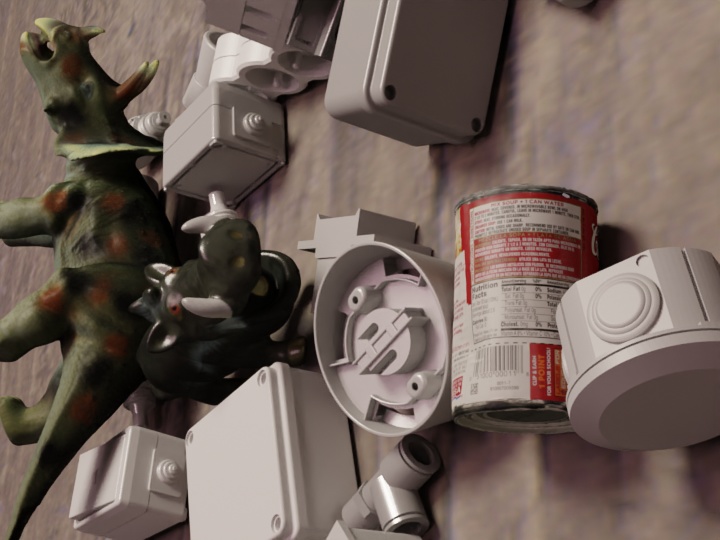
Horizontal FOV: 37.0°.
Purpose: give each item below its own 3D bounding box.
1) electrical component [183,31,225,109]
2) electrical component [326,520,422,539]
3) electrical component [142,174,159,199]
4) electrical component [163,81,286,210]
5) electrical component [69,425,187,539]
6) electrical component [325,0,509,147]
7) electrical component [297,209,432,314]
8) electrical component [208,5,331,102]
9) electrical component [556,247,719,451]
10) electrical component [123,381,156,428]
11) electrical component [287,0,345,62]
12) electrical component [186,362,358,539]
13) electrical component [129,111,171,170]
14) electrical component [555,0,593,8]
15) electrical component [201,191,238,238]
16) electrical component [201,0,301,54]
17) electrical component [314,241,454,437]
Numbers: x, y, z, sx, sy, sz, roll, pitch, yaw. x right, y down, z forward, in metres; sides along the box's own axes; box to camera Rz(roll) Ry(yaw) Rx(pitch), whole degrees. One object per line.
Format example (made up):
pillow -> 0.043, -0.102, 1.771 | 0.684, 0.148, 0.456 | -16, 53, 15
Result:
electrical component -> -0.117, -0.154, 0.869 | 0.065, 0.044, 0.044 | -60, 36, 30
electrical component -> 0.027, 0.219, 0.492 | 0.105, 0.060, 0.186 | -63, 35, 17
electrical component -> -0.198, -0.039, 0.937 | 0.043, 0.043, 0.081 | -34, 51, 45
electrical component -> -0.098, -0.097, 0.799 | 0.096, 0.062, 0.061 | -34, 51, 45
electrical component -> -0.167, 0.157, 0.792 | 0.096, 0.061, 0.061 | -34, 44, 44
electrical component -> 0.035, -0.132, 0.606 | 0.057, 0.078, 0.113 | 2, 79, 58
electrical component -> 0.000, 0.000, 0.637 | 0.081, 0.042, 0.063 | -4, 78, 56
electrical component -> -0.057, -0.170, 0.776 | 0.138, 0.052, 0.073 | -11, 66, 53
electrical component -> 0.118, 0.033, 0.419 | 0.080, 0.080, 0.051 | -43, 39, 38
electrical component -> -0.177, 0.098, 0.861 | 0.035, 0.035, 0.061 | -38, 50, 42
electrical component -> 0.009, -0.185, 0.669 | 0.063, 0.079, 0.121 | -135, 65, -70
electrical component -> -0.055, 0.129, 0.651 | 0.109, 0.056, 0.108 | -41, 46, 40
electrical component -> -0.193, -0.120, 0.965 | 0.078, 0.040, 0.040 | -30, 54, 47
electrical component -> 0.101, -0.159, 0.555 | 0.046, 0.040, 0.040 | 48, 117, 46
electrical component -> -0.101, -0.029, 0.793 | 0.035, 0.035, 0.061 | -35, 61, 44
electrical component -> -0.049, -0.229, 0.678 | 0.089, 0.062, 0.150 | 132, 157, -73
electrical component -> 0.020, 0.036, 0.558 | 0.099, 0.064, 0.099 | -3, 86, 38
